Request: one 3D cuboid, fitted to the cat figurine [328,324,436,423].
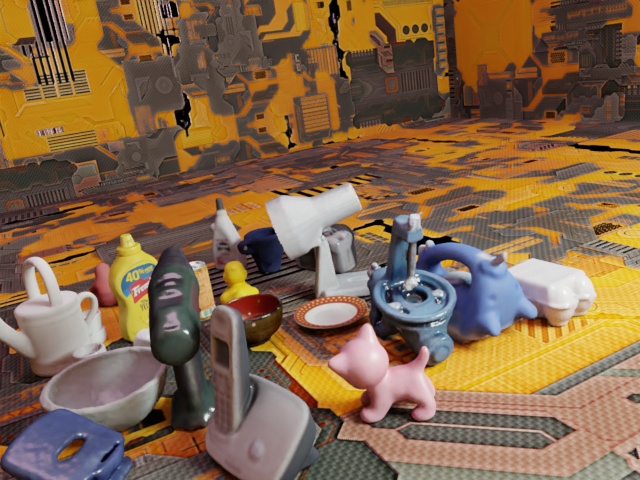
[{"bbox_3d":[0.077,0.162,0.715,0.127,0.118,0.067,-6,17,6],"label":"cat figurine"}]

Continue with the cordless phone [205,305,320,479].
[{"bbox_3d":[-0.077,0.171,0.641,0.147,0.185,0.094,9,24,44],"label":"cordless phone"}]

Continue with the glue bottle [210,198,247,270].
[{"bbox_3d":[-0.222,-0.014,1.336,0.078,0.173,0.037,-2,18,20],"label":"glue bottle"}]

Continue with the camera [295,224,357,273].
[{"bbox_3d":[0.028,0.002,1.288,0.142,0.101,0.137,6,22,40],"label":"camera"}]

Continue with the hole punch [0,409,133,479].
[{"bbox_3d":[-0.281,0.249,0.646,0.101,0.091,0.109,-4,18,15],"label":"hole punch"}]

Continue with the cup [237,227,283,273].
[{"bbox_3d":[-0.128,0.030,1.280,0.118,0.095,0.091,-23,22,-40],"label":"cup"}]

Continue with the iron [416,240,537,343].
[{"bbox_3d":[0.216,0.064,0.927,0.119,0.141,0.257,-18,19,-27],"label":"iron"}]

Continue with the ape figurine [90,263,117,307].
[{"bbox_3d":[-0.460,0.093,1.238,0.078,0.092,0.076,-9,17,-3],"label":"ape figurine"}]

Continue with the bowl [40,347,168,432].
[{"bbox_3d":[-0.285,0.216,0.783,0.167,0.075,0.167,-8,17,3],"label":"bowl"}]

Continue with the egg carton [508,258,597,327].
[{"bbox_3d":[0.359,0.082,0.926,0.107,0.069,0.149,-19,20,-30],"label":"egg carton"}]

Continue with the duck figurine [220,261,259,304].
[{"bbox_3d":[-0.164,0.086,1.132,0.077,0.086,0.104,-12,17,-12],"label":"duck figurine"}]

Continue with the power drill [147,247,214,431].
[{"bbox_3d":[-0.185,0.134,0.773,0.076,0.208,0.229,-12,17,-11],"label":"power drill"}]

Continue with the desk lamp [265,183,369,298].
[{"bbox_3d":[0.010,0.004,1.096,0.203,0.214,0.118,-9,17,-2],"label":"desk lamp"}]

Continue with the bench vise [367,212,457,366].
[{"bbox_3d":[0.112,0.059,0.859,0.122,0.220,0.206,-20,21,-34],"label":"bench vise"}]

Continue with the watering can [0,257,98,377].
[{"bbox_3d":[-0.461,0.125,0.960,0.100,0.194,0.173,-2,18,21],"label":"watering can"}]
